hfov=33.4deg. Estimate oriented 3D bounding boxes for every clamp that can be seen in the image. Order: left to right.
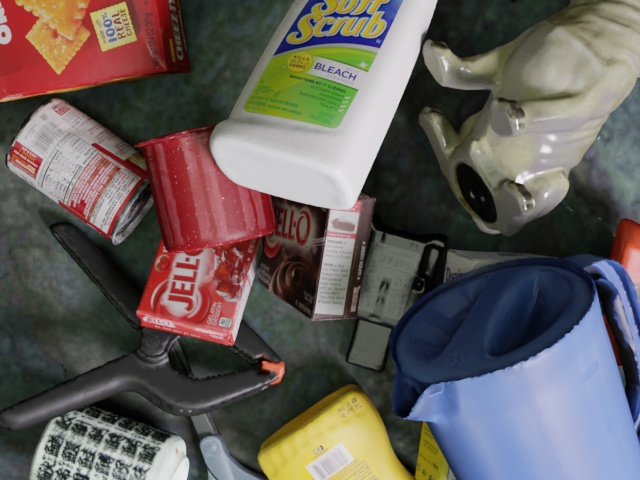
[{"bbox_3d":[-0.134,0.089,0.810,0.210,0.036,0.164,18,72,0],"label":"clamp"}]

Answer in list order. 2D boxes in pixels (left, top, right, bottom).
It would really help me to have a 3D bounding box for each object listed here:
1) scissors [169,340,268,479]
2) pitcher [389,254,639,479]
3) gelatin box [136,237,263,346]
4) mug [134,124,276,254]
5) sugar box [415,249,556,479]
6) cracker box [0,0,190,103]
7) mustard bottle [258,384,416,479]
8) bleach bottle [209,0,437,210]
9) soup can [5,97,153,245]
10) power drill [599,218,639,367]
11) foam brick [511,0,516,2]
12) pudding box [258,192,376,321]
[{"bbox_3d":[-0.065,0.168,0.845,0.096,0.016,0.202,-5,97,7],"label":"scissors"},{"bbox_3d":[0.157,0.136,0.704,0.149,0.145,0.243,-17,113,20],"label":"pitcher"},{"bbox_3d":[-0.089,0.029,0.798,0.073,0.030,0.089,13,63,6],"label":"gelatin box"},{"bbox_3d":[-0.073,-0.039,0.766,0.093,0.117,0.081,-10,94,24],"label":"mug"},{"bbox_3d":[0.128,0.097,0.777,0.093,0.048,0.176,4,97,-22],"label":"sugar box"},{"bbox_3d":[-0.216,-0.188,0.786,0.214,0.072,0.164,-7,97,10],"label":"cracker box"},{"bbox_3d":[0.043,0.212,0.814,0.096,0.058,0.191,-35,92,3],"label":"mustard bottle"},{"bbox_3d":[0.020,-0.147,0.718,0.103,0.068,0.250,15,68,17],"label":"bleach bottle"},{"bbox_3d":[-0.175,-0.053,0.802,0.102,0.068,0.068,35,101,2],"label":"soup can"},{"bbox_3d":[0.294,0.041,0.739,0.188,0.057,0.184,13,113,8],"label":"power drill"},{"bbox_3d":[0.148,-0.211,0.741,0.078,0.053,0.051,-41,91,10],"label":"foam brick"},{"bbox_3d":[-0.005,0.001,0.764,0.039,0.114,0.090,3,101,-26],"label":"pudding box"}]
